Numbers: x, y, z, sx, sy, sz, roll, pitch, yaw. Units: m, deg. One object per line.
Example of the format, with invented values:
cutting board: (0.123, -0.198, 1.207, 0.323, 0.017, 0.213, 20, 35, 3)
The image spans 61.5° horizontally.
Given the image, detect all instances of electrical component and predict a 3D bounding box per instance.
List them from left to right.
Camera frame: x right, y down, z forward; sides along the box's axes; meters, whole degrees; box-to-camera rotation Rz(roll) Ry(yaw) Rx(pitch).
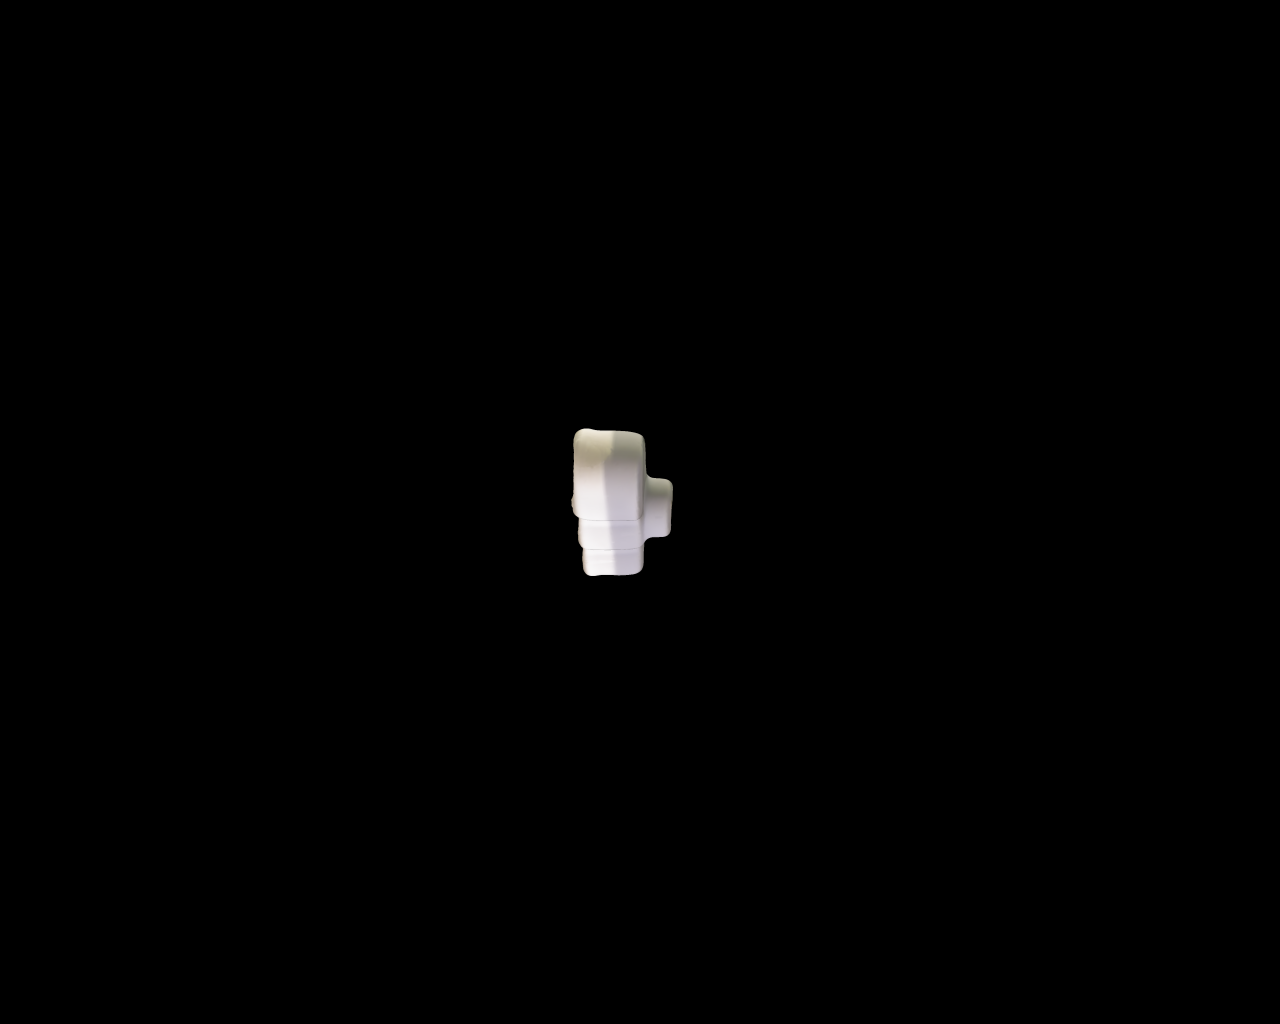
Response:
electrical component: (0.001, -0.003, 0.650, 0.074, 0.052, 0.138, 0, -25, 0)
